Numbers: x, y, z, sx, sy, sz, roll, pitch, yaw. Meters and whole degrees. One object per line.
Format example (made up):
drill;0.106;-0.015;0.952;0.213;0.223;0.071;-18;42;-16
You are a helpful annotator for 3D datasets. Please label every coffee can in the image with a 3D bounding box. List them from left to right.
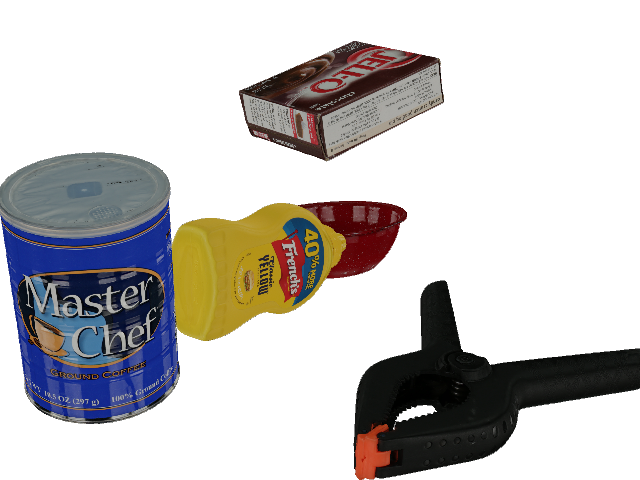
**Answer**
coffee can;-0.143;0.029;0.674;0.103;0.140;0.103;1;29;-1

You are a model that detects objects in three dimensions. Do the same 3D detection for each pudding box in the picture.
pudding box;0.015;-0.099;0.739;0.113;0.039;0.090;-31;32;-29

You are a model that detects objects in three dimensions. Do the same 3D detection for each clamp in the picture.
clamp;0.080;0.082;0.648;0.165;0.036;0.209;22;31;40

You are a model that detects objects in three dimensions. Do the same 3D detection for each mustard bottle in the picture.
mustard bottle;-0.044;0.018;0.917;0.058;0.096;0.191;12;18;38

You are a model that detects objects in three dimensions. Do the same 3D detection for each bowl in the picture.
bowl;0.011;0.001;1.107;0.162;0.055;0.162;-4;13;1
